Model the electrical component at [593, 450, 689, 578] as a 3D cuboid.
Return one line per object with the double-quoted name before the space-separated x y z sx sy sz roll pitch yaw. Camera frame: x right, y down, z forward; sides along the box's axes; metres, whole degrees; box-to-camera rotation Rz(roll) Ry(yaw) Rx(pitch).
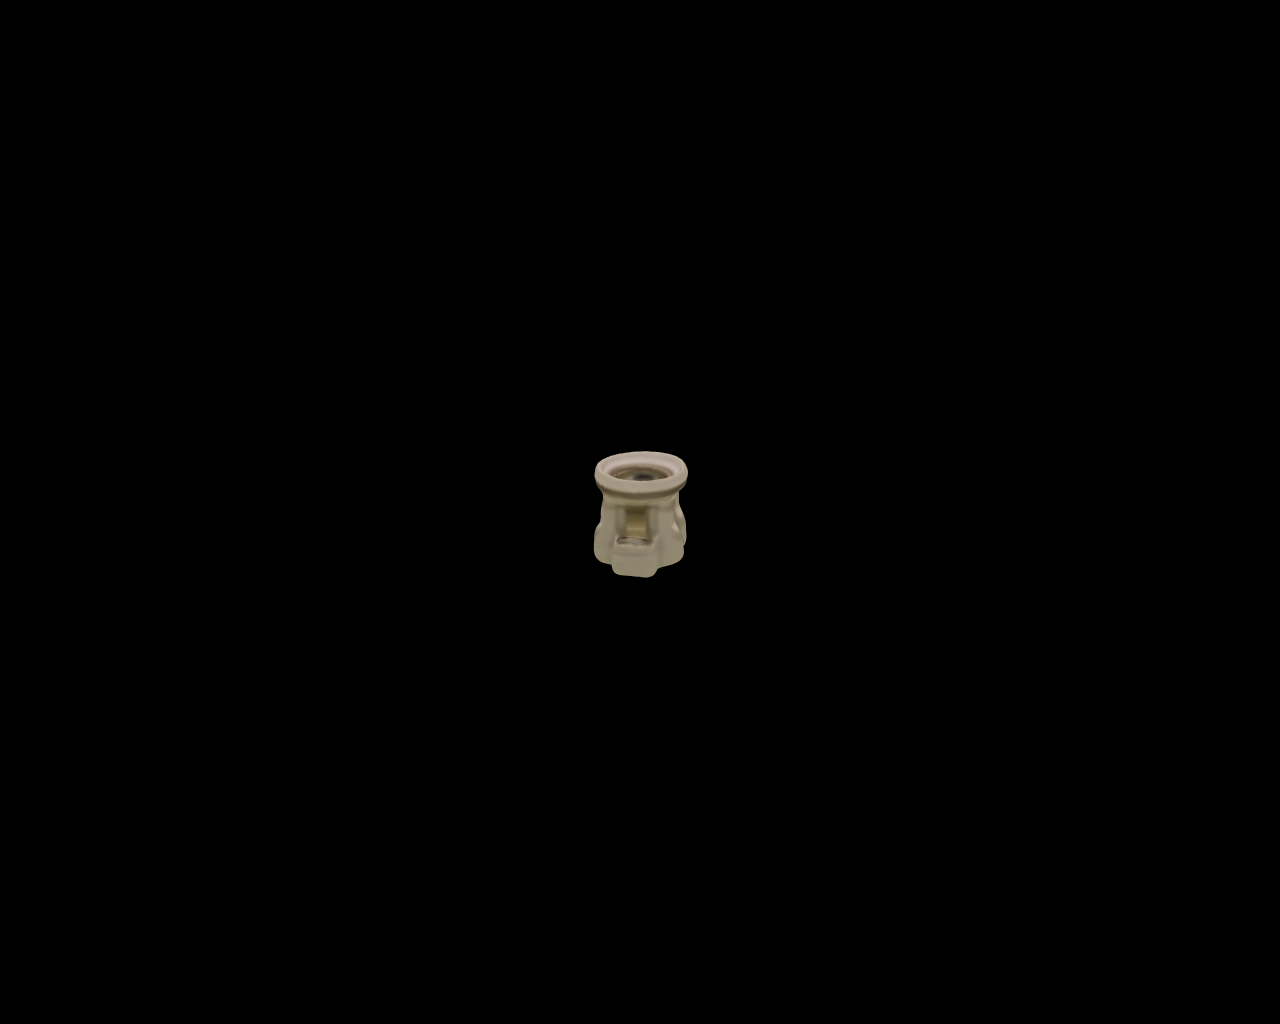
"electrical component" 0.001 -0.003 0.650 0.058 0.056 0.078 3 22 7
